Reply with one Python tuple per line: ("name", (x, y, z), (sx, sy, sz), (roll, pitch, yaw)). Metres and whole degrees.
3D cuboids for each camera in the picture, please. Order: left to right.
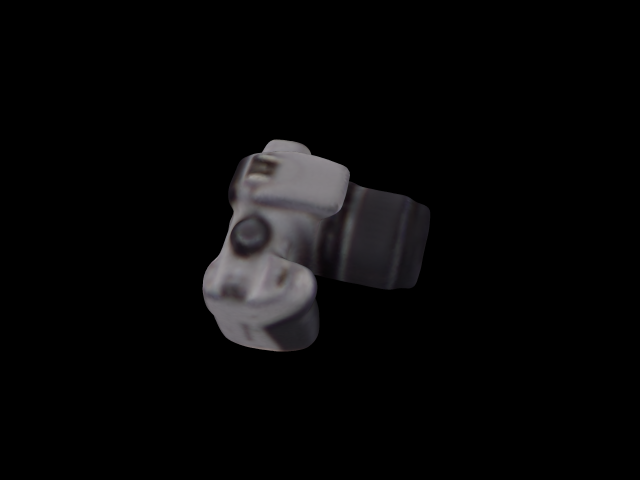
("camera", (0.004, 0.001, 0.400), (0.136, 0.101, 0.143), (11, 60, 7))
